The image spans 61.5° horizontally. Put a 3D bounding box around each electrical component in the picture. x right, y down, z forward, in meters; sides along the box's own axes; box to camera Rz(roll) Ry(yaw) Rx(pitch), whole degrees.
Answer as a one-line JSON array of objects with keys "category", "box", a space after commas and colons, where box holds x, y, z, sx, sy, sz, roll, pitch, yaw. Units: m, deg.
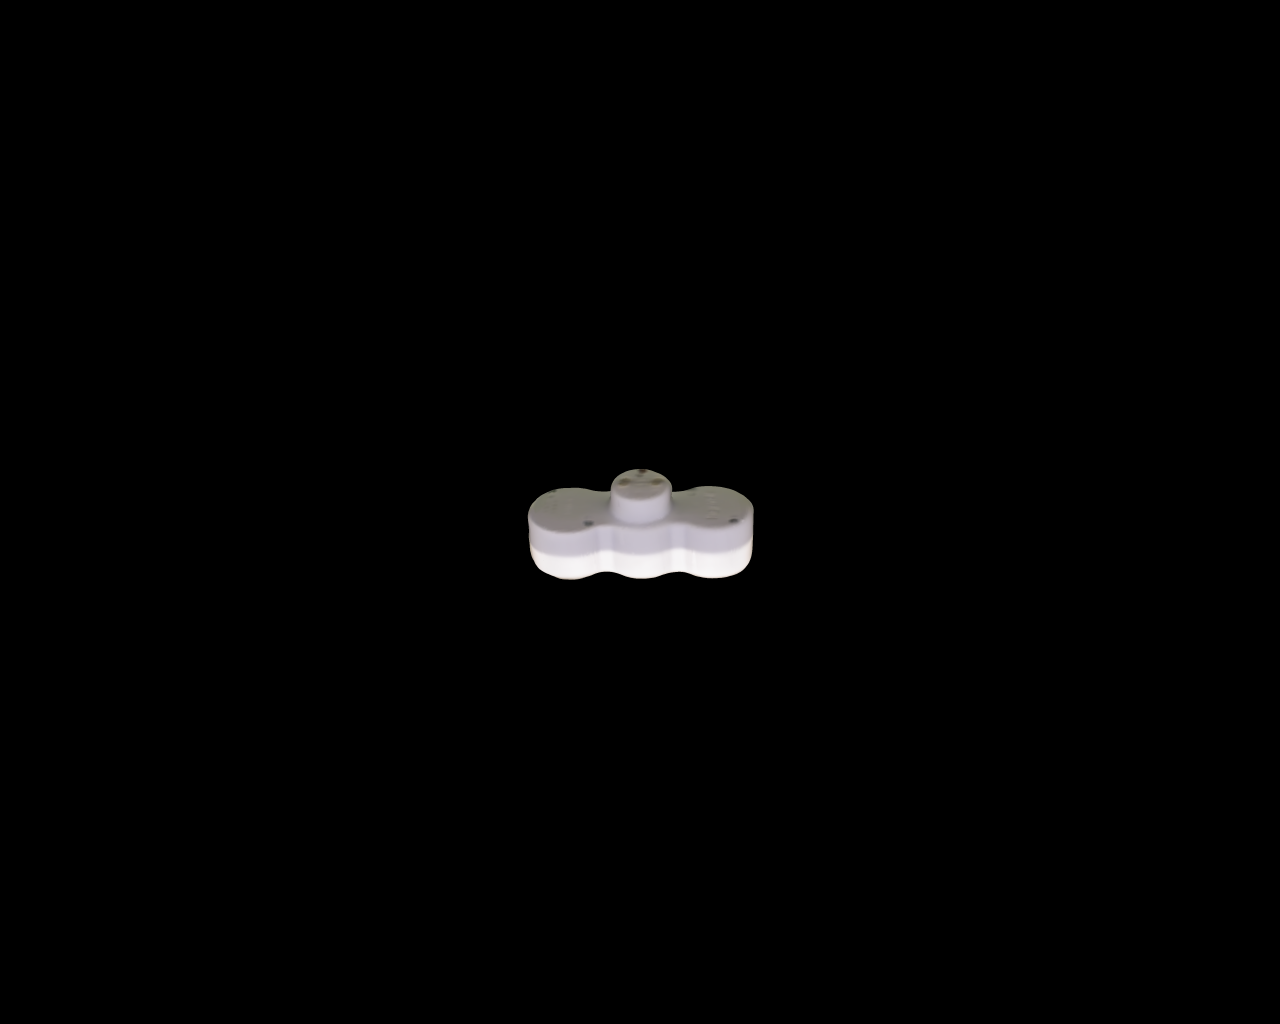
[{"category": "electrical component", "box": [0.001, -0.003, 0.650, 0.138, 0.073, 0.052, 0, 32, 0]}]
